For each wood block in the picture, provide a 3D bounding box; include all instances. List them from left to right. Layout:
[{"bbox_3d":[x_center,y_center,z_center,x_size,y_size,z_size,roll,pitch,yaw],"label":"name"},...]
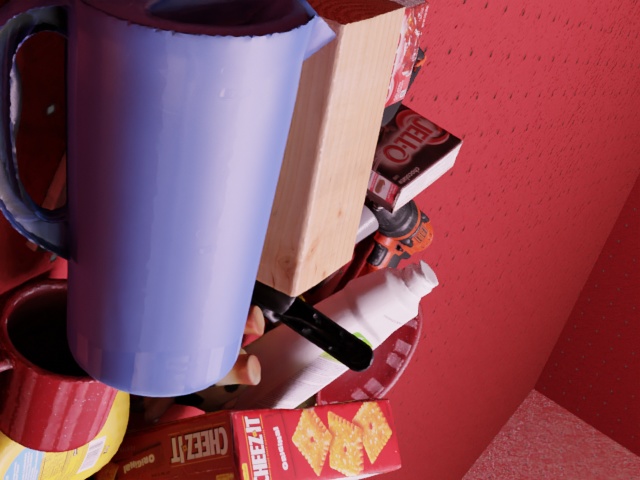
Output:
[{"bbox_3d":[-0.015,-0.078,0.778,0.090,0.091,0.206,-31,138,-53],"label":"wood block"}]

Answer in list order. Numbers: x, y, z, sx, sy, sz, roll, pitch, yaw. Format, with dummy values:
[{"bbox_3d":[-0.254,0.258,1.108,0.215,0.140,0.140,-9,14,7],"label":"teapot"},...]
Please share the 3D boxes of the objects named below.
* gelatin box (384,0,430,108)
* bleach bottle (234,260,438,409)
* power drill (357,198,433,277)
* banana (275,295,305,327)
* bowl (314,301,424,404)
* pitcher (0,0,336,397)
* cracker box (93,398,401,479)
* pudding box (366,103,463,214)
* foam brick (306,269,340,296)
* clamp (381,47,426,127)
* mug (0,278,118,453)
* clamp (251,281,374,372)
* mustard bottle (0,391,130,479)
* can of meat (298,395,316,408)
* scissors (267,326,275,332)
[{"bbox_3d":[0.049,-0.146,0.846,0.073,0.030,0.089,-31,143,-50],"label":"gelatin box"},{"bbox_3d":[0.005,0.097,1.005,0.251,0.068,0.102,-34,154,21],"label":"bleach bottle"},{"bbox_3d":[0.055,0.034,1.211,0.187,0.057,0.184,-56,157,0],"label":"power drill"},{"bbox_3d":[-0.045,0.074,1.052,0.069,0.037,0.197,-42,151,5],"label":"banana"},{"bbox_3d":[0.038,0.115,1.146,0.161,0.055,0.162,-31,139,-32],"label":"bowl"},{"bbox_3d":[-0.096,-0.033,0.611,0.144,0.149,0.243,-43,149,-56],"label":"pitcher"},{"bbox_3d":[-0.059,0.182,0.903,0.164,0.072,0.213,-19,163,35],"label":"cracker box"},{"bbox_3d":[0.068,-0.083,1.014,0.113,0.090,0.039,-39,154,-40],"label":"pudding box"},{"bbox_3d":[-0.007,0.001,1.021,0.052,0.051,0.078,-38,153,-43],"label":"foam brick"},{"bbox_3d":[0.037,-0.124,0.936,0.209,0.036,0.165,-33,138,-57],"label":"clamp"},{"bbox_3d":[-0.181,0.088,0.698,0.117,0.093,0.082,-15,141,-42],"label":"mug"},{"bbox_3d":[-0.040,0.044,0.872,0.039,0.172,0.120,-52,138,-13],"label":"clamp"},{"bbox_3d":[-0.218,0.158,0.749,0.191,0.058,0.096,-23,145,-58],"label":"mustard bottle"},{"bbox_3d":[-0.019,0.183,1.264,0.102,0.057,0.083,-59,163,7],"label":"can of meat"},{"bbox_3d":[-0.063,0.113,1.113,0.096,0.016,0.202,-23,141,-57],"label":"scissors"}]
